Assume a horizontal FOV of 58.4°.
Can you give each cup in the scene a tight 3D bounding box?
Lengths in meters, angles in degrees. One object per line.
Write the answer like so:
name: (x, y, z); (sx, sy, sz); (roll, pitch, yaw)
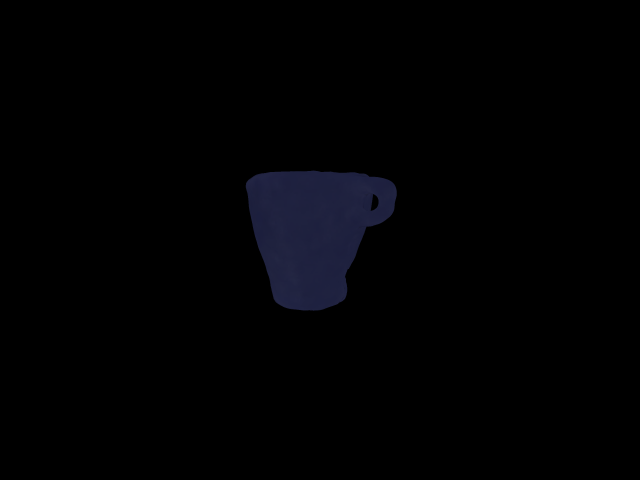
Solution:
cup: (0.004, 0.001, 0.400); (0.117, 0.095, 0.092); (2, 3, 41)
